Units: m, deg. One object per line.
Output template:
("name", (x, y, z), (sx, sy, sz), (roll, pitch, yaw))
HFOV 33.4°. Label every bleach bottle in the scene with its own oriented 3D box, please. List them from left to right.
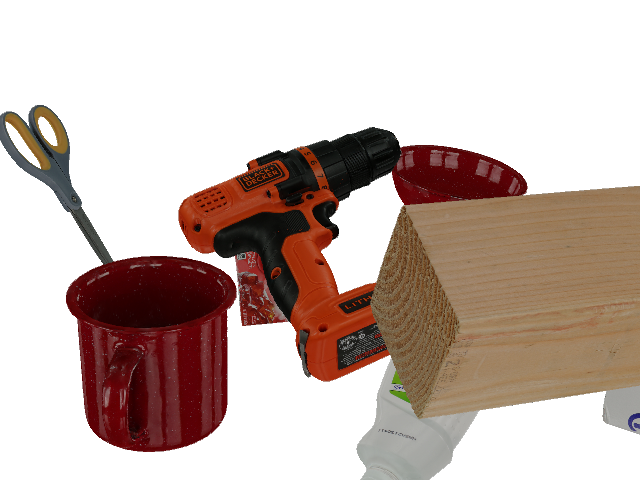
("bleach bottle", (0.094, 0.123, 0.922), (0.103, 0.068, 0.250), (3, 41, 37))

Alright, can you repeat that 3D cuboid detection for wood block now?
("wood block", (0.146, 0.032, 0.631), (0.205, 0.091, 0.090), (-5, -43, -19))

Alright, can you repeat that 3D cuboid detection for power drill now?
("power drill", (0.011, 0.001, 0.775), (0.184, 0.057, 0.188), (-24, 49, -15))

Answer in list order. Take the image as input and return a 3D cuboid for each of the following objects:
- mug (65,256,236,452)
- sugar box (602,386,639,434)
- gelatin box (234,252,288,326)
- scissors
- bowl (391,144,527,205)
("mug", (-0.095, 0.069, 0.590), (0.093, 0.081, 0.117), (4, 24, 5))
("sugar box", (0.312, 0.123, 0.819), (0.176, 0.093, 0.048), (15, 28, 22))
("gelatin box", (-0.045, 0.038, 1.044), (0.073, 0.089, 0.030), (-5, 27, -4))
("scissors", (-0.251, -0.056, 1.083), (0.016, 0.201, 0.096), (-24, 28, 27))
("bowl", (0.149, -0.055, 1.212), (0.162, 0.055, 0.162), (8, 25, -4))
